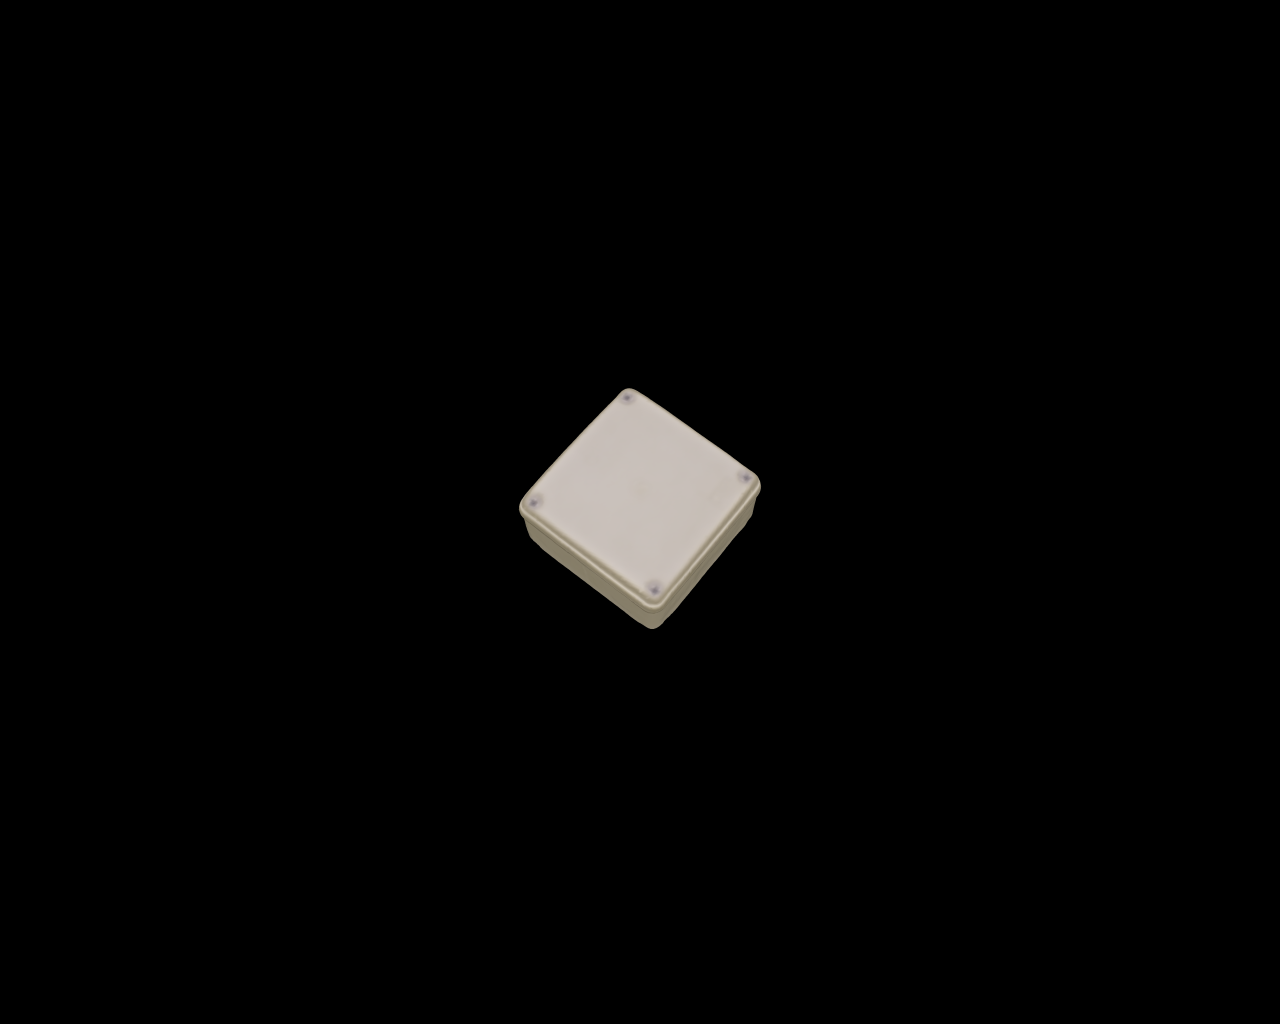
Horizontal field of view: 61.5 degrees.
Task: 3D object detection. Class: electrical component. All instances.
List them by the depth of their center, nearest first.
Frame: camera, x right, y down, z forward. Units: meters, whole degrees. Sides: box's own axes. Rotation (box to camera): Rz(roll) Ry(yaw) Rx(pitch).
[{"bbox_3d":[0.001,-0.003,0.650,0.109,0.109,0.056,37,-19,15],"label":"electrical component"}]
